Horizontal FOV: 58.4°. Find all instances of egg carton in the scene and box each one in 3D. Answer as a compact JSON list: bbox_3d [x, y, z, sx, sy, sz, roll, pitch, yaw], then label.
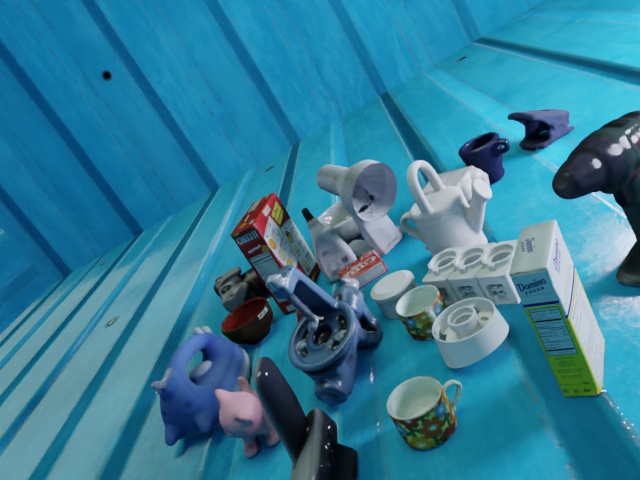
[{"bbox_3d":[0.277,-0.098,1.202,0.149,0.069,0.107,-11,28,47],"label":"egg carton"}]

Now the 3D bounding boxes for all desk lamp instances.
[{"bbox_3d":[0.086,-0.068,1.201,0.118,0.214,0.202,-40,20,-22],"label":"desk lamp"}]

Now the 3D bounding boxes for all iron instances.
[{"bbox_3d":[-0.211,0.233,1.024,0.118,0.142,0.258,-25,20,21],"label":"iron"}]

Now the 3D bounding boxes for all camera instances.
[{"bbox_3d":[-0.169,0.108,1.335,0.137,0.101,0.143,-35,19,-8],"label":"camera"}]

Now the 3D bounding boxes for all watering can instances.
[{"bbox_3d":[0.215,-0.056,1.000,0.172,0.194,0.101,-25,20,19],"label":"watering can"}]

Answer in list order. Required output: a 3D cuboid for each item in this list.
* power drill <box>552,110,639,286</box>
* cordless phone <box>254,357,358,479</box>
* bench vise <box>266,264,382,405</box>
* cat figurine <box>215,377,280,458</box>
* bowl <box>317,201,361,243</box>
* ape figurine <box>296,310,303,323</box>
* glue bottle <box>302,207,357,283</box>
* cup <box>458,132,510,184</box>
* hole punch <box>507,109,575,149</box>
[{"bbox_3d":[0.380,-0.051,0.706,0.230,0.209,0.075,-44,22,-30],"label":"power drill"},{"bbox_3d":[-0.036,0.239,0.668,0.094,0.185,0.147,-29,19,9],"label":"cordless phone"},{"bbox_3d":[-0.004,0.112,0.880,0.121,0.220,0.207,-26,20,16],"label":"bench vise"},{"bbox_3d":[-0.110,0.254,0.852,0.067,0.118,0.127,-29,19,9],"label":"cat figurine"},{"bbox_3d":[0.066,-0.039,1.377,0.167,0.075,0.167,-28,19,11],"label":"bowl"},{"bbox_3d":[-0.013,0.149,1.003,0.078,0.092,0.076,-37,19,-14],"label":"ape figurine"},{"bbox_3d":[0.011,0.004,1.200,0.078,0.173,0.037,-28,19,10],"label":"glue bottle"},{"bbox_3d":[0.362,-0.170,1.210,0.092,0.095,0.117,-43,22,-28],"label":"cup"},{"bbox_3d":[0.482,-0.261,1.257,0.101,0.091,0.108,-34,19,-6],"label":"hole punch"}]
